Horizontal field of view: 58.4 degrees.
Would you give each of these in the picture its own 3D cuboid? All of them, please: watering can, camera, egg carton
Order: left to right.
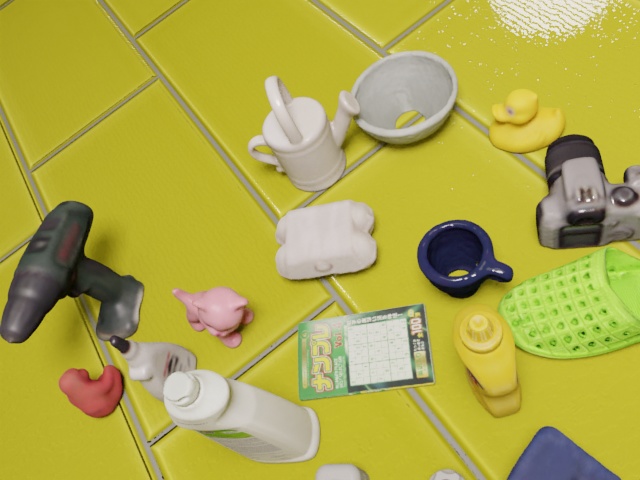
[{"bbox_3d":[-0.027,-0.169,0.854,0.173,0.194,0.100,-36,56,-2],"label":"watering can"},{"bbox_3d":[0.008,0.003,0.818,0.150,0.070,0.107,-11,59,15],"label":"egg carton"},{"bbox_3d":[0.341,-0.071,0.718,0.143,0.101,0.137,-6,60,17],"label":"camera"}]

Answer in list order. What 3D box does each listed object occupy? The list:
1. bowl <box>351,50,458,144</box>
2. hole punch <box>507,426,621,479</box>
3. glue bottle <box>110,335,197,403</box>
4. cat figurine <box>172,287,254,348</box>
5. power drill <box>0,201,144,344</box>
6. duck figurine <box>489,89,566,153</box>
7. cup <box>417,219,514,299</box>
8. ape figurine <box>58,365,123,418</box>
[{"bbox_3d":[0.133,-0.208,0.889,0.167,0.075,0.167,-9,59,16],"label":"bowl"},{"bbox_3d":[0.241,0.256,0.573,0.100,0.091,0.109,30,75,32],"label":"hole punch"},{"bbox_3d":[-0.220,0.161,0.750,0.037,0.173,0.078,-9,59,16],"label":"glue bottle"},{"bbox_3d":[-0.149,0.095,0.794,0.127,0.118,0.067,17,69,28],"label":"cat figurine"},{"bbox_3d":[-0.349,0.069,0.829,0.075,0.209,0.229,-11,59,15],"label":"power drill"},{"bbox_3d":[0.290,-0.176,0.806,0.104,0.086,0.077,-4,60,19],"label":"duck figurine"},{"bbox_3d":[0.186,0.038,0.716,0.117,0.095,0.092,20,70,29],"label":"cup"},{"bbox_3d":[-0.330,0.209,0.812,0.077,0.092,0.076,-14,58,13],"label":"ape figurine"}]
